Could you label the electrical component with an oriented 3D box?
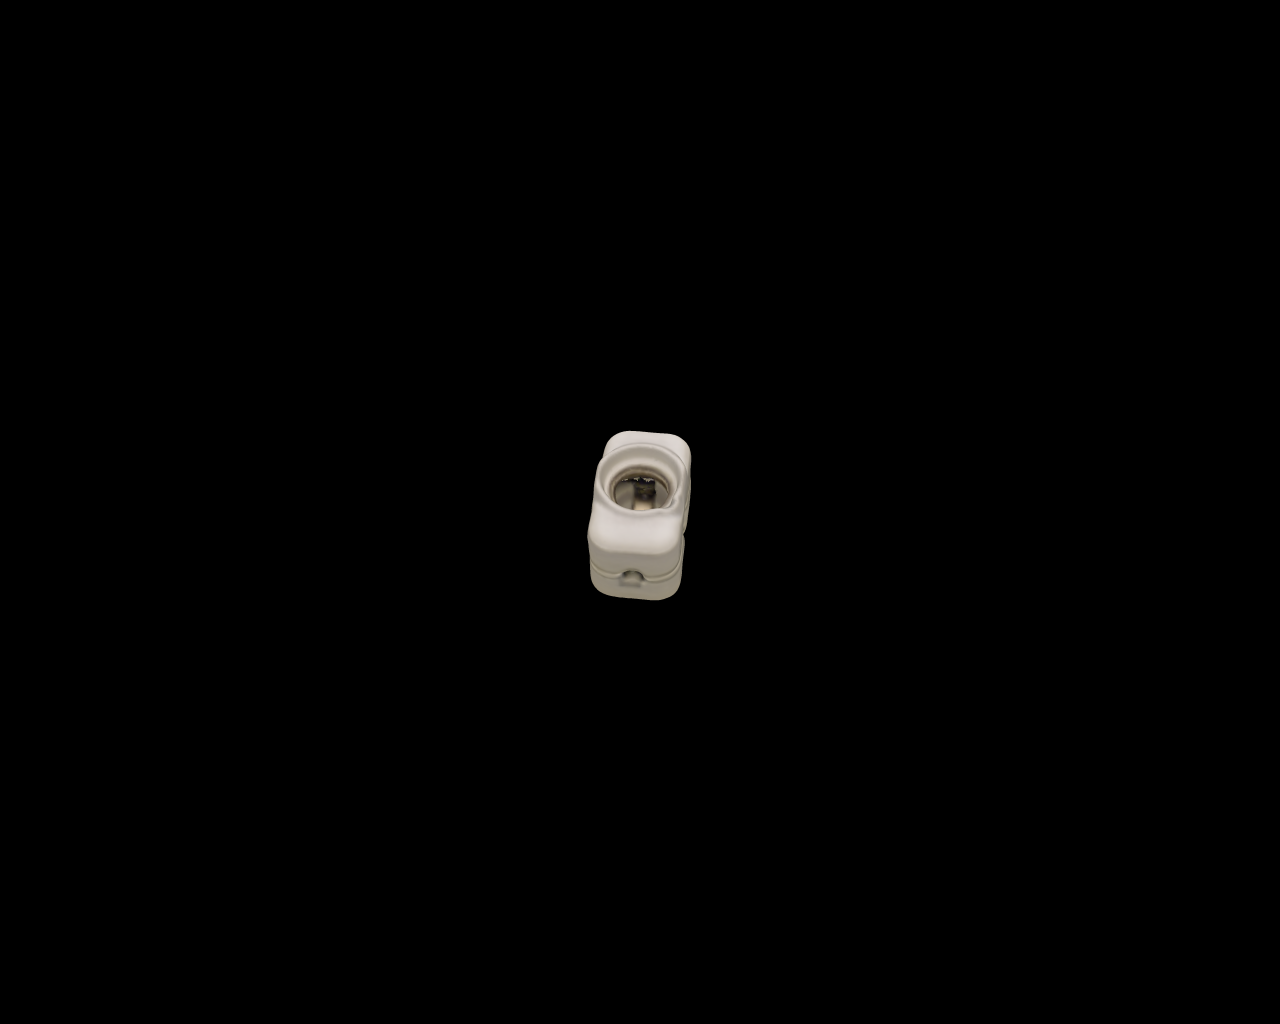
[{"bbox_3d":[0.001,-0.003,0.650,0.054,0.095,0.059,5,-39,5],"label":"electrical component"}]
